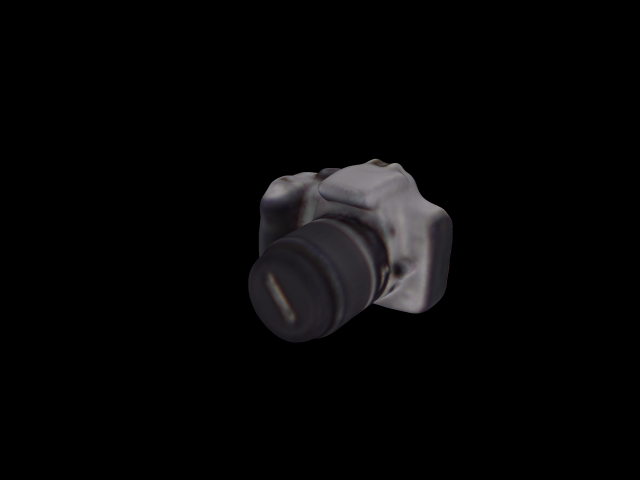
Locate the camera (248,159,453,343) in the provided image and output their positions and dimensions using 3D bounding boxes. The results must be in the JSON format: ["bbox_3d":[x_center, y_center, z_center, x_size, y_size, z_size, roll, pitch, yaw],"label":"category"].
[{"bbox_3d":[0.004,0.001,0.400,0.142,0.101,0.137,17,29,33],"label":"camera"}]
